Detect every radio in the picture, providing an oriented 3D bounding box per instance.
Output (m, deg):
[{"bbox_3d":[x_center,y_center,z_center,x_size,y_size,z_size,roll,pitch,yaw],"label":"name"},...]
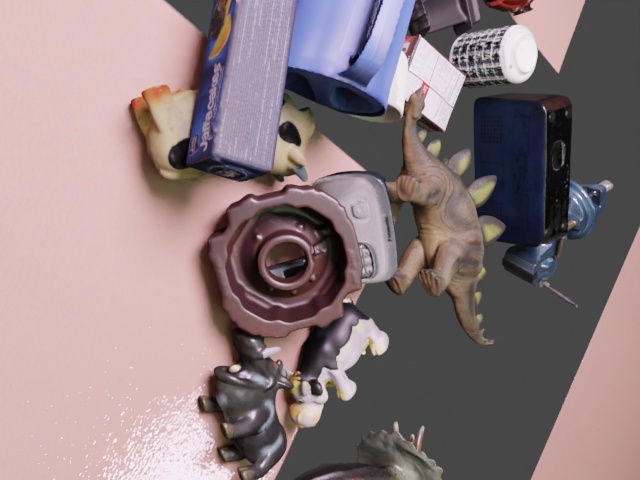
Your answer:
[{"bbox_3d":[0.310,-0.108,0.829,0.073,0.131,0.229,-18,110,-30],"label":"radio"}]

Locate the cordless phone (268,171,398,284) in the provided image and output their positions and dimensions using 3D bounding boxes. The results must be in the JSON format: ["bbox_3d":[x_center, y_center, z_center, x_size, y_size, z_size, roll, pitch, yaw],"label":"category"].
[{"bbox_3d":[-0.001,-0.003,0.666,0.184,0.089,0.146,-17,111,-14],"label":"cordless phone"}]

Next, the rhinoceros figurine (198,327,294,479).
[{"bbox_3d":[-0.080,0.196,0.648,0.112,0.073,0.190,-19,111,-31],"label":"rhinoceros figurine"}]

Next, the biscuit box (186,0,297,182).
[{"bbox_3d":[-0.071,-0.158,0.498,0.063,0.059,0.202,14,80,-35],"label":"biscuit box"}]

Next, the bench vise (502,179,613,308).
[{"bbox_3d":[0.434,-0.027,0.949,0.241,0.129,0.223,-29,118,-22],"label":"bench vise"}]

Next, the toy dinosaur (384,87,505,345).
[{"bbox_3d":[0.189,0.003,0.786,0.198,0.105,0.470,-33,123,-30],"label":"toy dinosaur"}]

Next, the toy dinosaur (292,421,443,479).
[{"bbox_3d":[0.019,0.371,0.741,0.405,0.131,0.192,-2,89,-32],"label":"toy dinosaur"}]

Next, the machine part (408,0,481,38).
[{"bbox_3d":[0.174,-0.318,0.742,0.139,0.039,0.084,-29,121,-30],"label":"machine part"}]

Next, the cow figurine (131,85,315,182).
[{"bbox_3d":[-0.086,-0.110,0.569,0.195,0.086,0.127,-21,106,-34],"label":"cow figurine"}]

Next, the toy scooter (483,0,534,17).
[{"bbox_3d":[0.305,-0.406,0.797,0.135,0.075,0.184,24,81,-38],"label":"toy scooter"}]

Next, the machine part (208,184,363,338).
[{"bbox_3d":[-0.038,0.022,0.610,0.179,0.056,0.179,-2,104,-6],"label":"machine part"}]

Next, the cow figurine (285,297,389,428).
[{"bbox_3d":[0.007,0.160,0.707,0.167,0.068,0.098,-49,118,-21],"label":"cow figurine"}]
